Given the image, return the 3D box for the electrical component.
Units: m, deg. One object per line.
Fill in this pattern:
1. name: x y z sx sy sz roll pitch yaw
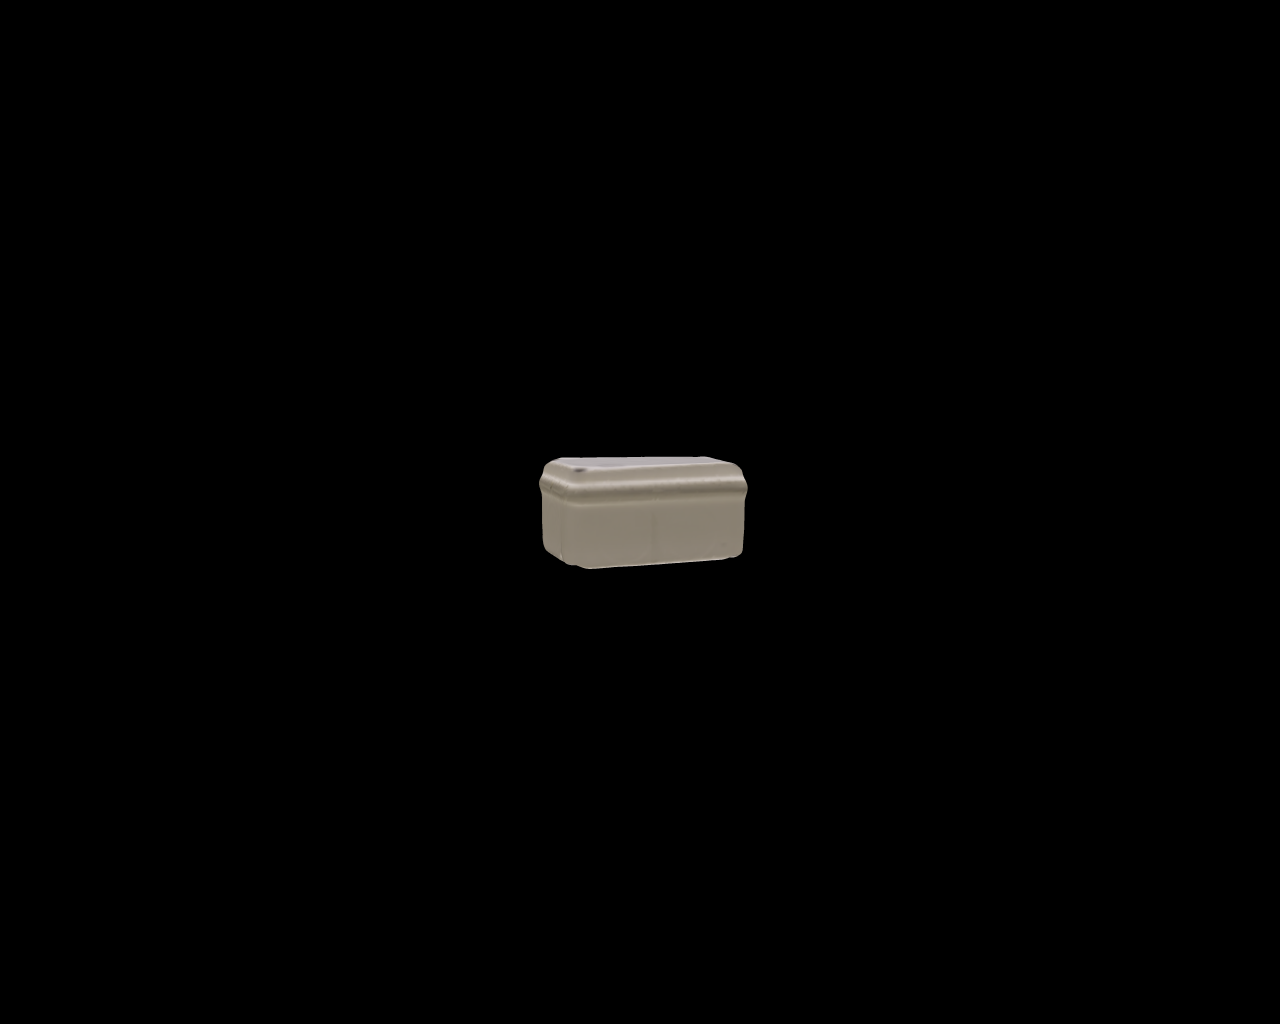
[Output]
1. electrical component: 0.001 -0.003 0.650 0.113 0.057 0.078 -2 8 -18
